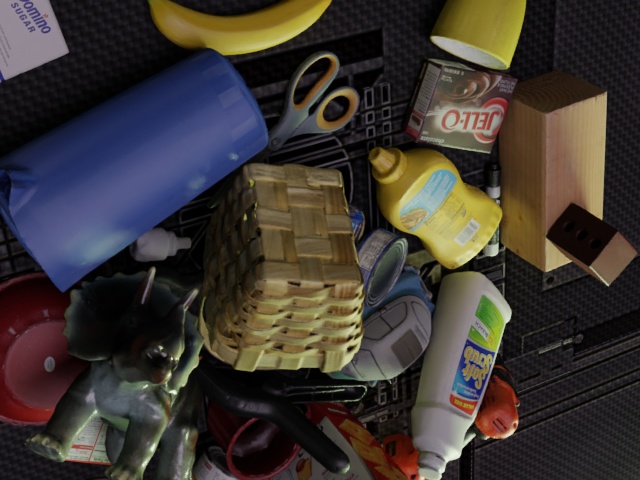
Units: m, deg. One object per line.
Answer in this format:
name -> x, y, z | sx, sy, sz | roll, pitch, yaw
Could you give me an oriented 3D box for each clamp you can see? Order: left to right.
clamp -> -0.149, 0.054, 1.094 | 0.171, 0.039, 0.120 | 18, 109, -47
clamp -> -0.047, 0.166, 1.157 | 0.210, 0.164, 0.036 | 23, 113, 7

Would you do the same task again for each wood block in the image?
wood block -> 0.270, -0.080, 1.248 | 0.090, 0.090, 0.206 | -20, 123, -21

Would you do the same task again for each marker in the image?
marker -> 0.206, -0.037, 1.278 | 0.020, 0.020, 0.121 | -16, 122, -22

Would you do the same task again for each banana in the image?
banana -> -0.077, -0.209, 1.012 | 0.197, 0.037, 0.070 | -5, 119, -28

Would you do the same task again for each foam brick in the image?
foam brick -> 0.307, 0.005, 1.208 | 0.053, 0.078, 0.051 | -51, 130, 1

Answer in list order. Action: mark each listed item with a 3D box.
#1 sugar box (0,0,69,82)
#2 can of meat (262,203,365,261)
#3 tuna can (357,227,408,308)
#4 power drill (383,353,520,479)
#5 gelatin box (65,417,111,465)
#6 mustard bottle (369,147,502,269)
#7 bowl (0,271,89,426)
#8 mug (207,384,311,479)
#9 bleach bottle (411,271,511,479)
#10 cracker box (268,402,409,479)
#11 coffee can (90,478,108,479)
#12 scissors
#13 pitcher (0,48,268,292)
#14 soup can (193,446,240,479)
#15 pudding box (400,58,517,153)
sugar box -> -0.311, -0.168, 0.895 | 0.176, 0.048, 0.093 | -28, 126, -19
can of meat -> -0.008, 0.001, 1.152 | 0.083, 0.058, 0.102 | 11, 109, -35
tuna can -> 0.061, 0.030, 1.173 | 0.086, 0.034, 0.086 | -48, 154, -33
power drill -> 0.163, 0.226, 1.327 | 0.188, 0.184, 0.057 | -42, 99, 15
gelatin box -> -0.237, 0.195, 1.139 | 0.073, 0.030, 0.089 | 14, 104, -34
mustard bottle -> 0.119, -0.048, 1.197 | 0.096, 0.058, 0.191 | -48, 129, 7
bowl -> -0.268, 0.114, 1.042 | 0.161, 0.055, 0.162 | -7, 105, -27
mug -> -0.067, 0.208, 1.211 | 0.117, 0.082, 0.093 | -22, 124, -18
bleach bottle -> 0.157, 0.163, 1.237 | 0.102, 0.068, 0.250 | 50, 46, -37
cracker box -> 0.007, 0.293, 1.216 | 0.072, 0.214, 0.164 | 24, 101, -36
coffee can -> -0.227, 0.340, 1.153 | 0.102, 0.140, 0.103 | -14, 121, -24
scissors -> -0.030, -0.102, 1.110 | 0.096, 0.016, 0.202 | 26, 101, -37
pitcher -> -0.171, -0.066, 0.978 | 0.242, 0.149, 0.145 | -33, 110, -10
soup can -> -0.129, 0.299, 1.234 | 0.068, 0.069, 0.102 | 27, 98, -37
pudding box -> 0.154, -0.148, 1.176 | 0.113, 0.039, 0.090 | 5, 113, -32
